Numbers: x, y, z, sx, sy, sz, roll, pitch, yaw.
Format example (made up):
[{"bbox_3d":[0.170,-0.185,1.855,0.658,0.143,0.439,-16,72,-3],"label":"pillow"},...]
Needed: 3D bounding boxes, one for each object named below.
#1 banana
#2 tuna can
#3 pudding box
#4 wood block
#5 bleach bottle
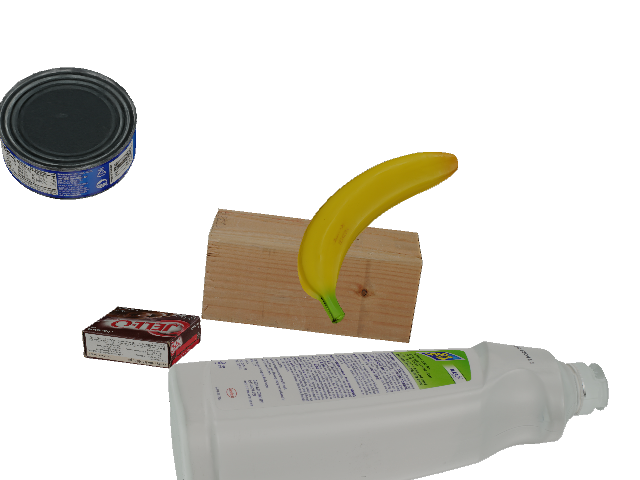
[{"bbox_3d":[0.037,-0.017,0.859,0.069,0.197,0.037,35,-30,6],"label":"banana"},{"bbox_3d":[-0.160,-0.068,0.679,0.086,0.086,0.034,0,-36,-10],"label":"tuna can"},{"bbox_3d":[-0.209,0.113,1.253,0.114,0.039,0.090,3,15,17],"label":"pudding box"},{"bbox_3d":[-0.009,0.035,1.069,0.206,0.091,0.090,7,20,-1],"label":"wood block"},{"bbox_3d":[0.044,0.099,0.601,0.250,0.068,0.102,-4,19,-11],"label":"bleach bottle"}]
